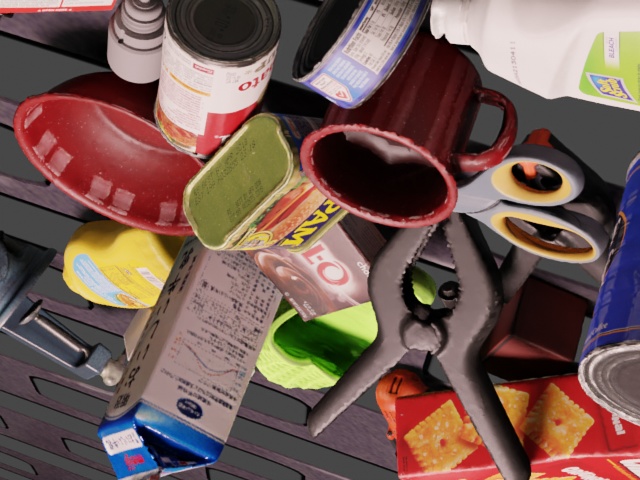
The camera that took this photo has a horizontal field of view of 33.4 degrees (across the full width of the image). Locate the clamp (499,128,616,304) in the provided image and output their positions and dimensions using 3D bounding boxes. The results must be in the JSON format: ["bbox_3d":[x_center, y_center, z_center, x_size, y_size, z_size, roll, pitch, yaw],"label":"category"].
[{"bbox_3d":[0.148,-0.003,0.697,0.120,0.039,0.171,-5,135,34],"label":"clamp"}]

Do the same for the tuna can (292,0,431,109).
[{"bbox_3d":[0.022,-0.112,0.551,0.033,0.086,0.086,29,151,-17],"label":"tuna can"}]

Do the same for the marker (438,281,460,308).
[{"bbox_3d":[0.117,0.070,0.865,0.020,0.020,0.121,7,148,27],"label":"marker"}]

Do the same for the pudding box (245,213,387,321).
[{"bbox_3d":[-0.005,0.001,0.780,0.090,0.039,0.113,-19,121,40],"label":"pudding box"}]

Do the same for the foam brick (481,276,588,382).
[{"bbox_3d":[0.159,0.072,0.803,0.051,0.053,0.078,23,153,-1],"label":"foam brick"}]

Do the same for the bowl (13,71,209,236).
[{"bbox_3d":[-0.133,-0.070,0.763,0.162,0.055,0.162,17,151,10],"label":"bowl"}]

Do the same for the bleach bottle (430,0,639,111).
[{"bbox_3d":[0.172,-0.100,0.492,0.251,0.068,0.102,12,149,23],"label":"bleach bottle"}]

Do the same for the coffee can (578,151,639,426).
[{"bbox_3d":[0.210,0.025,0.595,0.103,0.140,0.103,17,151,10],"label":"coffee can"}]

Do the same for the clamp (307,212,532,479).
[{"bbox_3d":[0.084,0.069,0.733,0.165,0.036,0.210,18,109,18],"label":"clamp"}]

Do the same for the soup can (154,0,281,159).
[{"bbox_3d":[-0.063,-0.104,0.644,0.068,0.068,0.102,23,151,0],"label":"soup can"}]

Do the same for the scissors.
[{"bbox_3d":[0.081,-0.039,0.657,0.202,0.016,0.096,22,146,21],"label":"scissors"}]

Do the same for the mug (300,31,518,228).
[{"bbox_3d":[0.056,-0.066,0.610,0.117,0.081,0.093,4,147,31],"label":"mug"}]

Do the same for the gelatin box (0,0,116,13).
[{"bbox_3d":[-0.145,-0.163,0.603,0.073,0.030,0.089,-9,164,-27],"label":"gelatin box"}]

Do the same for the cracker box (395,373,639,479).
[{"bbox_3d":[0.186,0.155,0.818,0.214,0.072,0.164,-10,157,24],"label":"cracker box"}]

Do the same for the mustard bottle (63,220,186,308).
[{"bbox_3d":[-0.170,0.021,0.941,0.192,0.058,0.096,-11,136,45],"label":"mustard bottle"}]

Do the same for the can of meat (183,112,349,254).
[{"bbox_3d":[-0.025,-0.036,0.678,0.083,0.057,0.102,-1,146,-51],"label":"can of meat"}]

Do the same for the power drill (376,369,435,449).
[{"bbox_3d":[0.156,0.196,1.010,0.188,0.057,0.184,6,147,28],"label":"power drill"}]
